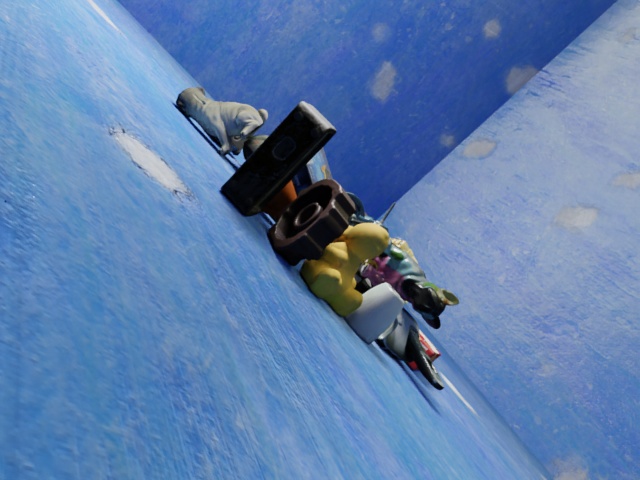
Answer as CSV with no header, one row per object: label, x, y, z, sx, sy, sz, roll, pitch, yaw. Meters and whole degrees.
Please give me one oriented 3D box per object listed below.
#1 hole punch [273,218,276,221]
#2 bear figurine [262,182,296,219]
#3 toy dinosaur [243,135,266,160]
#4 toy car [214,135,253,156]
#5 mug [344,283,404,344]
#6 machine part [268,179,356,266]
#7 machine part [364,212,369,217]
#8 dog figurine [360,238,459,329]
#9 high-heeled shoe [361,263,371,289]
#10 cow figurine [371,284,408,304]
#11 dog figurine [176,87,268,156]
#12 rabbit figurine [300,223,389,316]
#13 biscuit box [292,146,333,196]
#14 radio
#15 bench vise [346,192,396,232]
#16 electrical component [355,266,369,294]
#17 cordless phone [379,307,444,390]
hole punch,-0.092,-0.097,1.306,0.142,0.092,0.115,45,0,11
bear figurine,-0.059,-0.062,1.156,0.196,0.120,0.132,54,9,9
toy dinosaur,-0.142,-0.224,1.440,0.192,0.131,0.404,19,-2,9
toy car,-0.262,-0.316,1.515,0.103,0.109,0.161,30,-10,19
mug,0.115,0.143,1.035,0.109,0.107,0.081,43,7,-26
machine part,-0.015,-0.034,0.983,0.056,0.179,0.179,46,5,-26
machine part,0.055,-0.045,1.621,0.201,0.087,0.201,48,-31,-13
dog figurine,0.203,0.101,1.220,0.219,0.108,0.191,39,3,3
high-heeled shoe,0.088,0.123,1.414,0.248,0.145,0.086,10,2,-34
cow figurine,0.186,0.128,1.390,0.167,0.068,0.098,43,43,-46
dog figurine,-0.250,-0.332,1.364,0.190,0.172,0.121,54,-7,-7
rabbit figurine,0.055,0.034,1.009,0.121,0.173,0.162,40,12,-29
biscuit box,-0.013,-0.111,1.099,0.063,0.059,0.202,-11,-82,51
radio,-0.075,-0.147,0.992,0.073,0.229,0.131,44,8,0
bench vise,0.085,-0.037,1.252,0.223,0.129,0.241,30,-6,-31
electrical component,0.077,0.091,1.325,0.119,0.075,0.048,35,13,-50
cordless phone,0.186,0.230,1.133,0.146,0.089,0.184,44,10,-41
